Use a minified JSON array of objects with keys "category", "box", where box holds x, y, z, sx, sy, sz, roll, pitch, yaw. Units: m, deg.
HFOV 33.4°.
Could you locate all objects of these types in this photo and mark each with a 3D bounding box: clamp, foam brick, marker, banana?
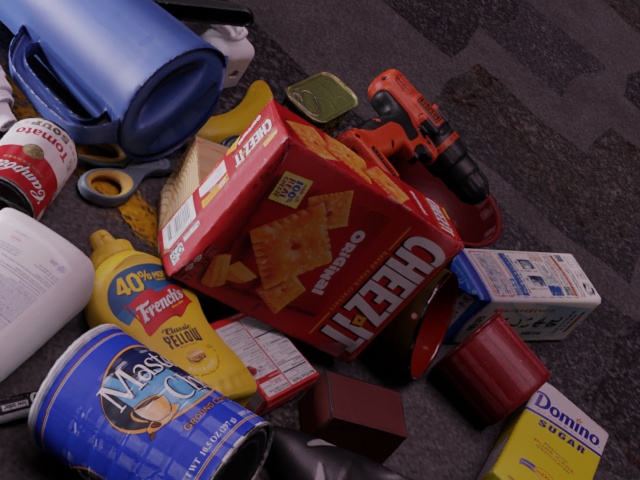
[{"category":"clamp","box":[-0.200,-0.246,1.165,0.210,0.036,0.164,33,60,22]},{"category":"foam brick","box":[0.029,0.156,0.928,0.078,0.053,0.051,20,39,-23]},{"category":"marker","box":[-0.204,0.120,0.798,0.120,0.020,0.020,-8,55,-45]},{"category":"banana","box":[-0.097,-0.133,1.156,0.070,0.037,0.197,48,37,10]}]

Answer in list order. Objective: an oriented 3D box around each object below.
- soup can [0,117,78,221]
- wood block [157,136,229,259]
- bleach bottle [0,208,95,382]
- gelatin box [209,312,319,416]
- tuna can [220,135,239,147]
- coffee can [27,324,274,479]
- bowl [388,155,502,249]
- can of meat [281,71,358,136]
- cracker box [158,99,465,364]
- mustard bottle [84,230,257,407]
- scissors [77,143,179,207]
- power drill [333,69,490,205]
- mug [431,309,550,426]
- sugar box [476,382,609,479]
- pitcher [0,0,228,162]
[{"category":"soup can","box":[-0.254,-0.052,0.906,0.068,0.069,0.102,31,35,-9]},{"category":"wood block","box":[-0.043,-0.010,1.020,0.205,0.091,0.090,18,39,-25]},{"category":"bleach bottle","box":[-0.271,0.073,0.757,0.102,0.068,0.250,30,38,10]},{"category":"gelatin box","box":[-0.055,0.105,0.933,0.089,0.030,0.073,49,36,16]},{"category":"tuna can","box":[-0.076,-0.064,1.088,0.086,0.034,0.086,28,42,-28]},{"category":"coffee can","box":[-0.118,0.137,0.751,0.140,0.103,0.102,29,33,17]},{"category":"bowl","box":[0.129,-0.038,1.228,0.162,0.055,0.162,23,38,-20]},{"category":"can of meat","box":[-0.016,-0.130,1.182,0.057,0.084,0.101,43,36,8]},{"category":"cracker box","box":[-0.006,0.001,0.927,0.213,0.164,0.072,30,24,-32]},{"category":"mustard bottle","box":[-0.138,0.068,0.879,0.096,0.058,0.192,-15,60,-42]},{"category":"scissors","box":[-0.160,-0.060,1.039,0.201,0.016,0.096,12,43,-32]},{"category":"power drill","box":[0.094,-0.085,1.148,0.184,0.057,0.187,48,37,-1]},{"category":"mug","box":[0.172,0.129,1.064,0.081,0.093,0.117,50,2,9]},{"category":"sugar box","box":[0.216,0.214,1.030,0.093,0.048,0.176,40,37,4]},{"category":"pitcher","box":[-0.222,-0.193,1.036,0.243,0.145,0.149,42,10,20]}]
